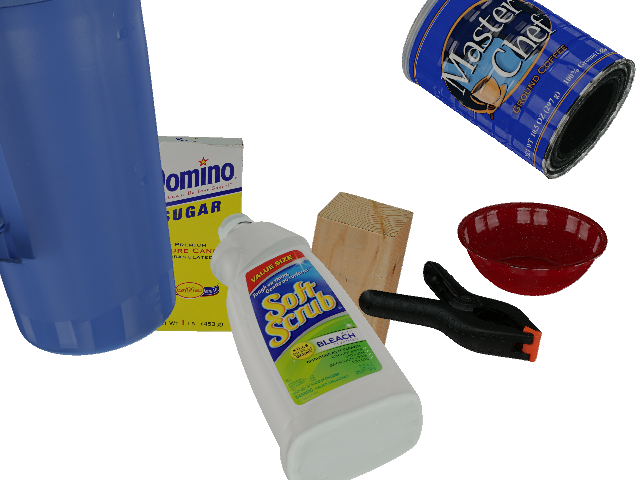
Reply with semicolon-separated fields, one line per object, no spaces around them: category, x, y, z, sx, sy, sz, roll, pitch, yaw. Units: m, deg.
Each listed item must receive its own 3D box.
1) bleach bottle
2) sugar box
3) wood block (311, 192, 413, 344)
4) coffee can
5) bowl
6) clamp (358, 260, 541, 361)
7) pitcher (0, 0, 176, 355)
bleach bottle;-0.026;0.062;0.776;0.102;0.068;0.251;-19;41;-16
sugar box;-0.118;-0.006;0.980;0.093;0.176;0.048;0;14;-5
wood block;0.034;0.063;1.204;0.090;0.206;0.090;16;24;13
coffee can;0.146;-0.127;0.800;0.140;0.103;0.102;40;18;23
bowl;0.231;0.015;1.178;0.162;0.055;0.162;-1;28;0
clamp;0.135;0.065;1.013;0.172;0.039;0.120;21;34;26
pitcher;-0.167;-0.048;0.664;0.149;0.243;0.145;-11;28;-9
